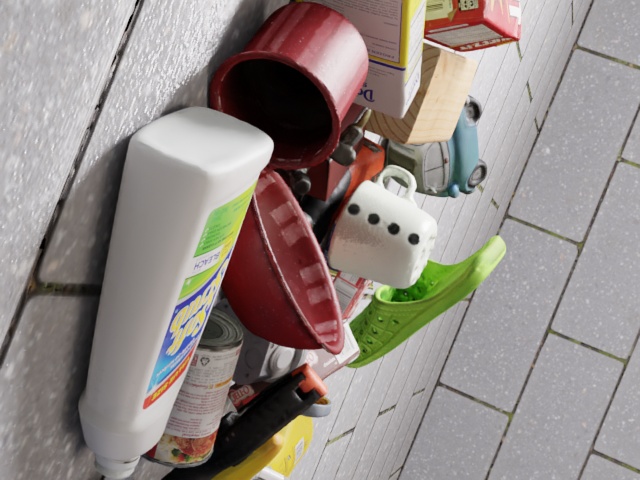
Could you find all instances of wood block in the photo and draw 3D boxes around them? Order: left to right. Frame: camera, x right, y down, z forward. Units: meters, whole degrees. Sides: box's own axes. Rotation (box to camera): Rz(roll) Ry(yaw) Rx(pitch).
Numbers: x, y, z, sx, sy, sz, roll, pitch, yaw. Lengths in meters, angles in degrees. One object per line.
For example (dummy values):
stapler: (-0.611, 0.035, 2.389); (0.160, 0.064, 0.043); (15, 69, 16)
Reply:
wood block: (0.080, -0.148, 1.019); (0.090, 0.091, 0.205); (-70, 166, 12)

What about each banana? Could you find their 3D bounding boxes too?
banana: (-0.106, 0.246, 0.961); (0.197, 0.070, 0.037); (-54, 130, -7)

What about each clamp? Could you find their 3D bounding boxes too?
clamp: (-0.078, 0.167, 0.858); (0.210, 0.036, 0.164); (-39, -178, 35)

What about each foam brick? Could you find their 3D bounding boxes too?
foam brick: (0.001, -0.082, 0.905); (0.078, 0.051, 0.053); (-57, 163, -36)

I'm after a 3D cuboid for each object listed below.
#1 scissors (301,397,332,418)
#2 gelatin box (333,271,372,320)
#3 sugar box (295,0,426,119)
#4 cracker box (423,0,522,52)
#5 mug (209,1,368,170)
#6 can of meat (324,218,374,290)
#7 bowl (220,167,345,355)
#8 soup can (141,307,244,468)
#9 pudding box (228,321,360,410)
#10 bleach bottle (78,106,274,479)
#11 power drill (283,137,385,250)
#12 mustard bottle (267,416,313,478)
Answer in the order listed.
scissors: (-0.043, 0.162, 1.151); (0.202, 0.096, 0.016); (-168, -94, -75)
gelatin box: (0.037, 0.038, 1.083); (0.089, 0.030, 0.073); (-60, 171, 3)
sugar box: (0.030, -0.170, 0.795); (0.176, 0.093, 0.048); (86, 29, -63)
cracker box: (0.122, -0.256, 0.925); (0.213, 0.072, 0.164); (-17, 100, -71)
mug: (-0.018, -0.100, 0.733); (0.117, 0.093, 0.081); (103, 12, -46)
can of meat: (0.041, 0.006, 1.182); (0.102, 0.057, 0.084); (20, 90, -77)
bowl: (-0.039, 0.020, 0.806); (0.162, 0.055, 0.162); (-23, 90, -79)
soup can: (-0.100, 0.105, 0.782); (0.068, 0.068, 0.102); (-35, 144, -65)
pudding box: (-0.025, 0.126, 1.033); (0.090, 0.039, 0.113); (-28, 178, 33)
bleach bottle: (-0.104, 0.045, 0.689); (0.102, 0.068, 0.251); (-40, 151, -60)
power drill: (-0.007, 0.001, 0.993); (0.187, 0.057, 0.184); (-58, 166, -38)
mustard bottle: (-0.072, 0.260, 1.142); (0.191, 0.058, 0.096); (-54, 158, -44)
